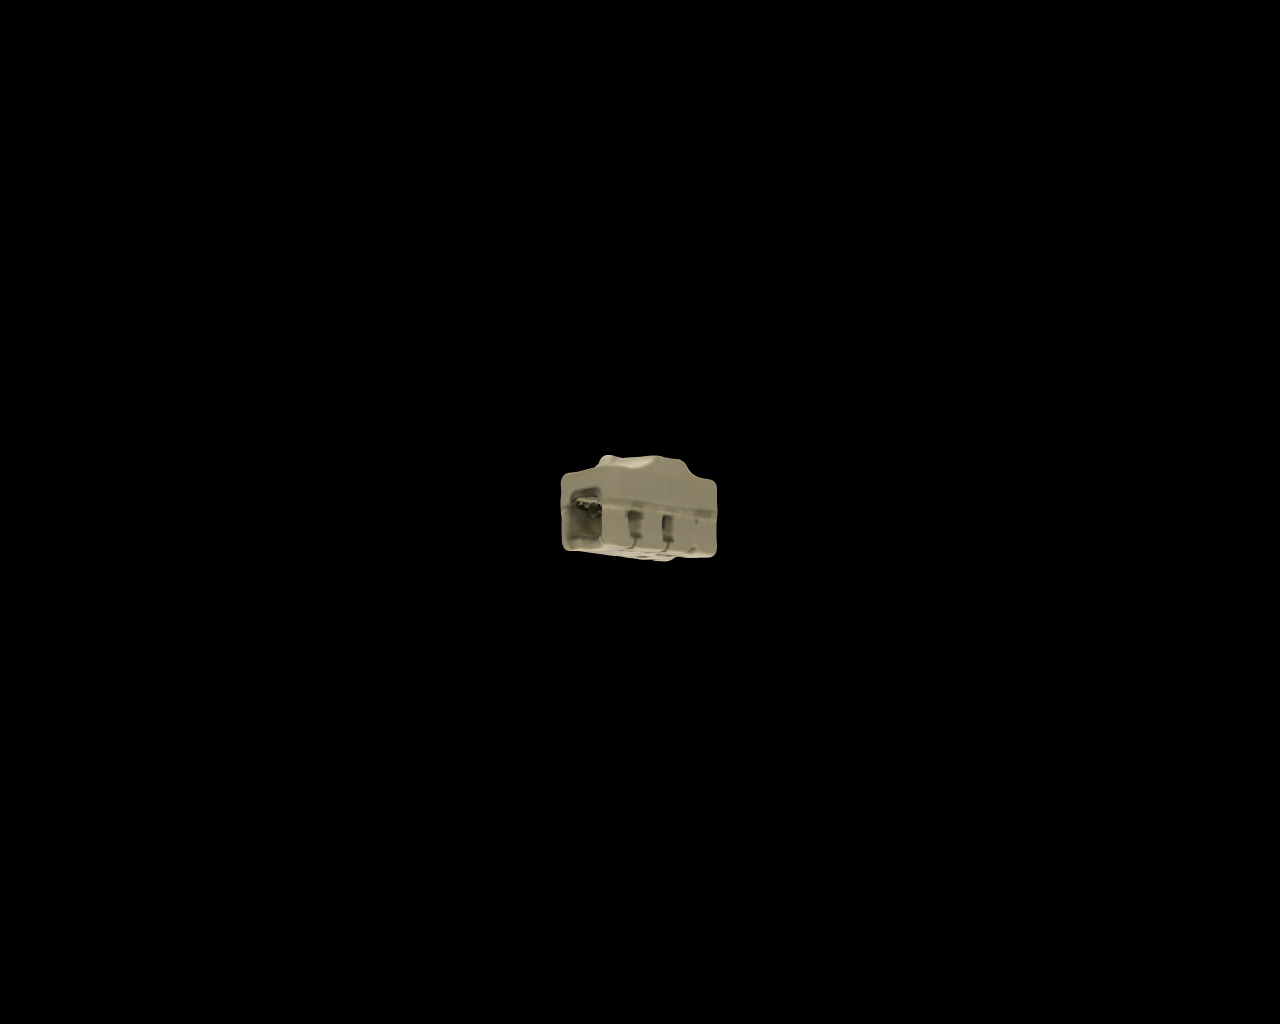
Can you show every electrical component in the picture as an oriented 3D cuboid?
[{"bbox_3d":[0.001,-0.003,0.650,0.089,0.055,0.050,8,-11,-43],"label":"electrical component"}]
